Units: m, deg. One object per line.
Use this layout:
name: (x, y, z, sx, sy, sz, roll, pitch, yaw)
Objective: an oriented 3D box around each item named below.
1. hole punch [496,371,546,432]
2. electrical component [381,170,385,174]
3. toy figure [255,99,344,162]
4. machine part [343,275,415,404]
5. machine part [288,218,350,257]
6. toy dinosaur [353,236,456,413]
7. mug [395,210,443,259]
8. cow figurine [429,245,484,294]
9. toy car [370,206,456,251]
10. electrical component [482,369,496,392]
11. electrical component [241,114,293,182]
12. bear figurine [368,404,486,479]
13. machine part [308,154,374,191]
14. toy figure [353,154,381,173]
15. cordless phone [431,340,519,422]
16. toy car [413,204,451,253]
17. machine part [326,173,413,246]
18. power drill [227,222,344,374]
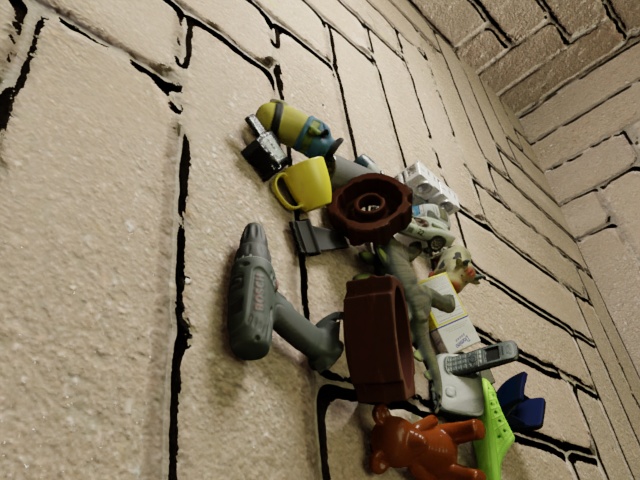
hole punch: (0.436, 0.369, 1.219, 0.092, 0.116, 0.142, 59, 33, -10)
electrical component: (0.162, -0.146, 1.397, 0.063, 0.021, 0.094, 19, 48, -44)
toy figure: (-0.046, -0.219, 1.084, 0.180, 0.082, 0.089, 30, 35, -3)
machine part: (0.101, 0.166, 0.899, 0.201, 0.087, 0.201, 32, 53, -70)
machine part: (-0.002, -0.003, 1.035, 0.139, 0.039, 0.084, 6, 52, -49)
toy dinosaur: (0.175, 0.124, 1.106, 0.198, 0.105, 0.472, 8, 46, -41)
mug: (0.243, -0.004, 1.302, 0.109, 0.107, 0.081, 61, 33, -2)
cow figurine: (0.342, 0.075, 1.346, 0.085, 0.127, 0.195, 49, 30, -7)
toy car: (0.202, -0.031, 1.183, 0.202, 0.056, 0.074, 18, 24, -17)
electrical component: (0.370, 0.320, 1.247, 0.078, 0.045, 0.102, -15, 70, -28)
electrical component: (-0.113, -0.178, 1.029, 0.119, 0.048, 0.075, 50, 32, -10)
bear figurine: (0.174, 0.338, 0.886, 0.195, 0.132, 0.120, 36, 52, -41)
machine part: (0.059, -0.139, 1.200, 0.243, 0.079, 0.079, 16, 50, -48)
toy figure: (0.137, -0.140, 1.327, 0.154, 0.064, 0.058, 52, 1, -3)
cordless phone: (0.318, 0.280, 1.077, 0.088, 0.184, 0.147, 47, 33, -24)
toy car: (0.284, -0.045, 1.399, 0.161, 0.103, 0.109, 34, 38, -36)
machine part: (0.104, -0.064, 1.110, 0.056, 0.179, 0.179, 75, 12, -45)
power drill: (-0.052, 0.099, 0.839, 0.207, 0.086, 0.232, 42, 34, -30)
